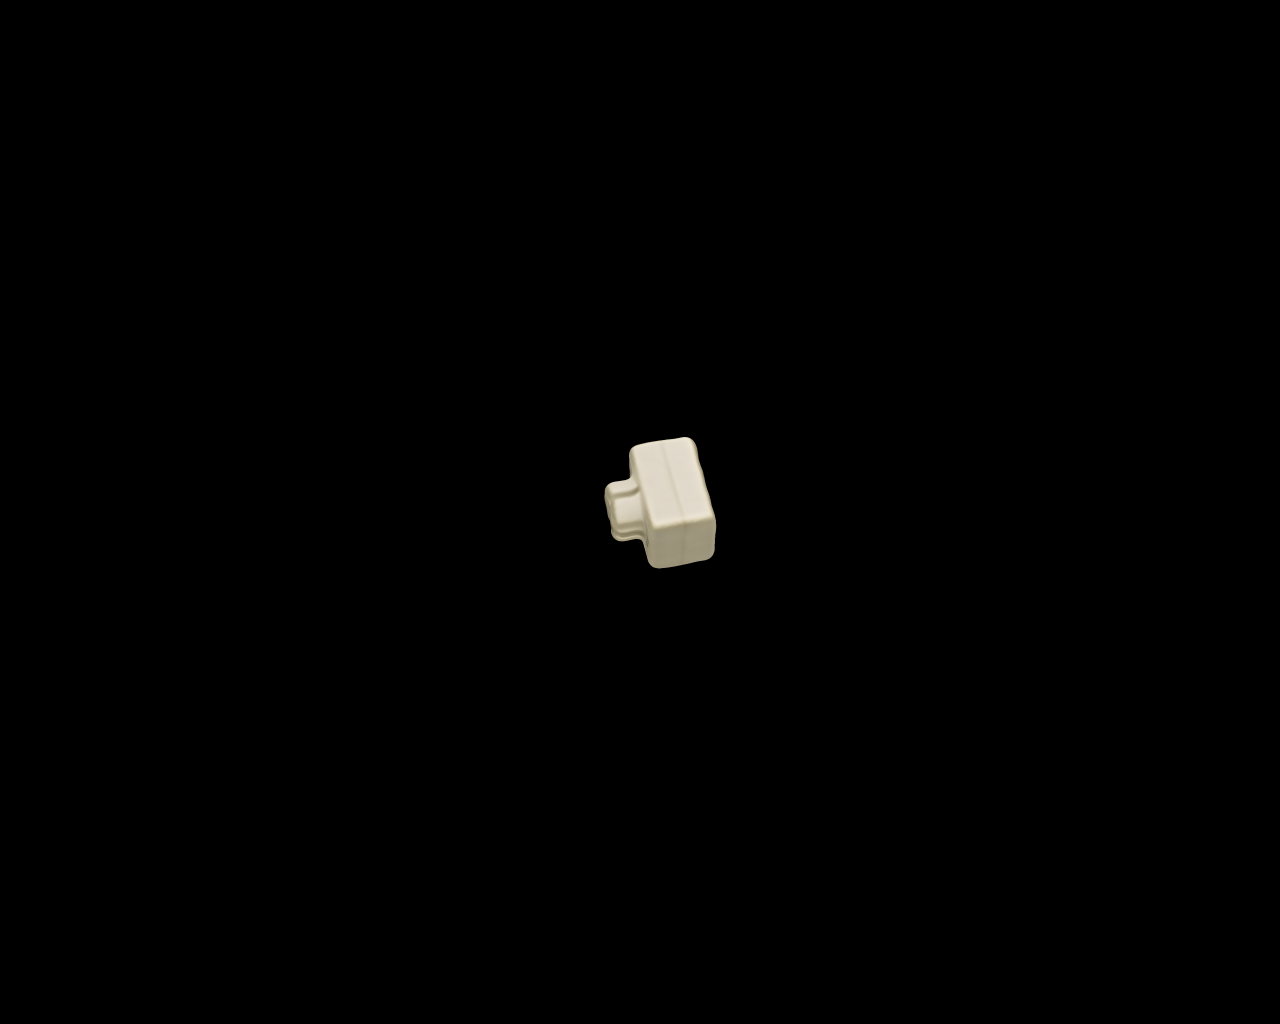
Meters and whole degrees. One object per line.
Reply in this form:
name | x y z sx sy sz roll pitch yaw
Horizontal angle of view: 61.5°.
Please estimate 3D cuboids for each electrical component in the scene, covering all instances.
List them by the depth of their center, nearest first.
electrical component | 0.001 -0.003 0.650 0.077 0.066 0.047 -9 -36 -7
